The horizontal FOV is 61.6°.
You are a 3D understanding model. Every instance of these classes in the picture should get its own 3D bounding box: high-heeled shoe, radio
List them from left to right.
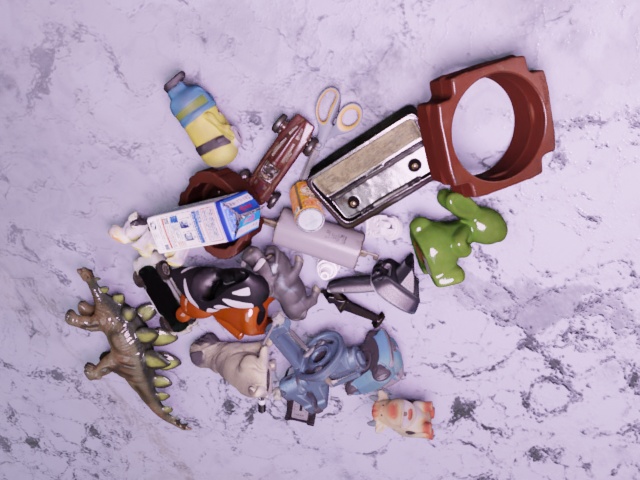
[{"bbox_3d":[-0.201,0.075,0.998,0.249,0.086,0.145,15,153,19],"label":"high-heeled shoe"},{"bbox_3d":[0.102,-0.126,0.972,0.230,0.073,0.131,-30,110,20],"label":"radio"}]

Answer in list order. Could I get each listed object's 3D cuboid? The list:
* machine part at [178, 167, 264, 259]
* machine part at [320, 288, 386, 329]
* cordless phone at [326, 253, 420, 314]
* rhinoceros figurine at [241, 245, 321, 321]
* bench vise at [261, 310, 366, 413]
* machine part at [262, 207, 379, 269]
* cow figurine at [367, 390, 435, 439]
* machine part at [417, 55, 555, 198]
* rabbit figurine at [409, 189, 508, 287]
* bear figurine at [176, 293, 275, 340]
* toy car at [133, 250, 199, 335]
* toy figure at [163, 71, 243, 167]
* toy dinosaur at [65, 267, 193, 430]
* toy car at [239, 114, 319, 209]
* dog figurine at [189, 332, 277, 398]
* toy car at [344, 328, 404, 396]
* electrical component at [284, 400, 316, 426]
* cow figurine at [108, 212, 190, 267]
[{"bbox_3d":[-0.191,-0.054,1.041,0.180,0.056,0.179,14,120,26],"label":"machine part"},{"bbox_3d":[0.068,0.140,1.101,0.139,0.084,0.039,26,86,-15],"label":"machine part"},{"bbox_3d":[0.096,0.089,1.029,0.184,0.146,0.088,-7,104,12],"label":"cordless phone"},{"bbox_3d":[-0.082,0.079,1.057,0.073,0.112,0.190,11,143,52],"label":"rhinoceros figurine"},{"bbox_3d":[-0.037,0.238,1.084,0.224,0.129,0.240,-23,118,31],"label":"bench vise"},{"bbox_3d":[-0.002,-0.003,1.044,0.243,0.079,0.079,19,114,3],"label":"machine part"},{"bbox_3d":[0.173,0.368,1.128,0.127,0.085,0.194,-2,156,17],"label":"cow figurine"},{"bbox_3d":[0.271,-0.184,0.880,0.201,0.087,0.201,-21,106,-11],"label":"machine part"},{"bbox_3d":[0.256,-0.017,0.995,0.170,0.121,0.159,-23,101,-1],"label":"rabbit figurine"},{"bbox_3d":[-0.195,0.134,1.123,0.196,0.132,0.120,10,100,25],"label":"bear figurine"},{"bbox_3d":[-0.333,0.119,1.164,0.073,0.056,0.201,-21,109,11],"label":"toy car"},{"bbox_3d":[-0.218,-0.218,0.989,0.089,0.082,0.180,-36,105,18],"label":"toy figure"},{"bbox_3d":[-0.425,0.258,1.214,0.199,0.105,0.470,-10,115,10],"label":"toy dinosaur"},{"bbox_3d":[-0.082,-0.143,1.005,0.089,0.053,0.202,40,120,-1],"label":"toy car"},{"bbox_3d":[-0.197,0.273,1.147,0.191,0.172,0.121,-2,102,2],"label":"dog figurine"},{"bbox_3d":[0.122,0.269,1.128,0.103,0.109,0.161,23,125,-26],"label":"toy car"},{"bbox_3d":[-0.036,0.357,1.219,0.075,0.048,0.119,14,116,3],"label":"electrical component"},{"bbox_3d":[-0.340,-0.013,1.097,0.167,0.068,0.098,22,75,-1],"label":"cow figurine"}]
